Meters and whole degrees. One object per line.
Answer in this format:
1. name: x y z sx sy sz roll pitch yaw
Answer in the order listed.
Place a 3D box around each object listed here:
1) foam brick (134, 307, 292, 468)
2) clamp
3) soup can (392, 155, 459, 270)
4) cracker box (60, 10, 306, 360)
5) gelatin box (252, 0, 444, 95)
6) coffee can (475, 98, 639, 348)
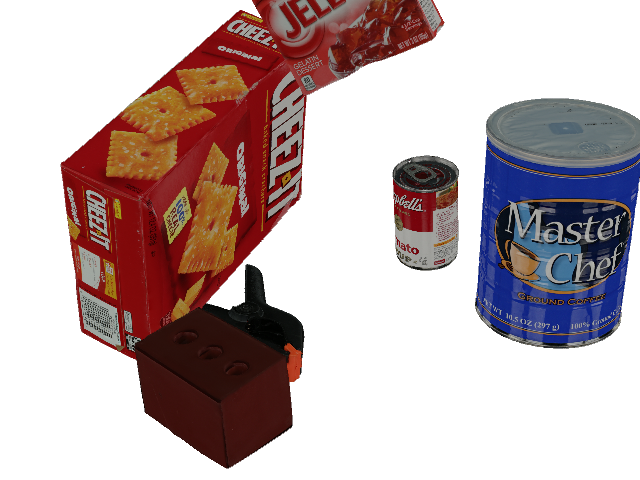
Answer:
1. foam brick: -0.062 0.084 0.617 0.078 0.051 0.052 24 39 37
2. clamp: -0.063 0.070 0.962 0.120 0.039 0.172 -28 42 -36
3. soup can: 0.111 -0.028 1.116 0.068 0.102 0.068 -3 35 2
4. cracker box: -0.088 -0.040 0.767 0.072 0.164 0.213 24 47 18
5. gelatin box: 0.012 -0.130 0.589 0.089 0.073 0.030 -19 21 29
6. coffee can: 0.160 -0.013 0.724 0.103 0.140 0.103 -1 28 0
